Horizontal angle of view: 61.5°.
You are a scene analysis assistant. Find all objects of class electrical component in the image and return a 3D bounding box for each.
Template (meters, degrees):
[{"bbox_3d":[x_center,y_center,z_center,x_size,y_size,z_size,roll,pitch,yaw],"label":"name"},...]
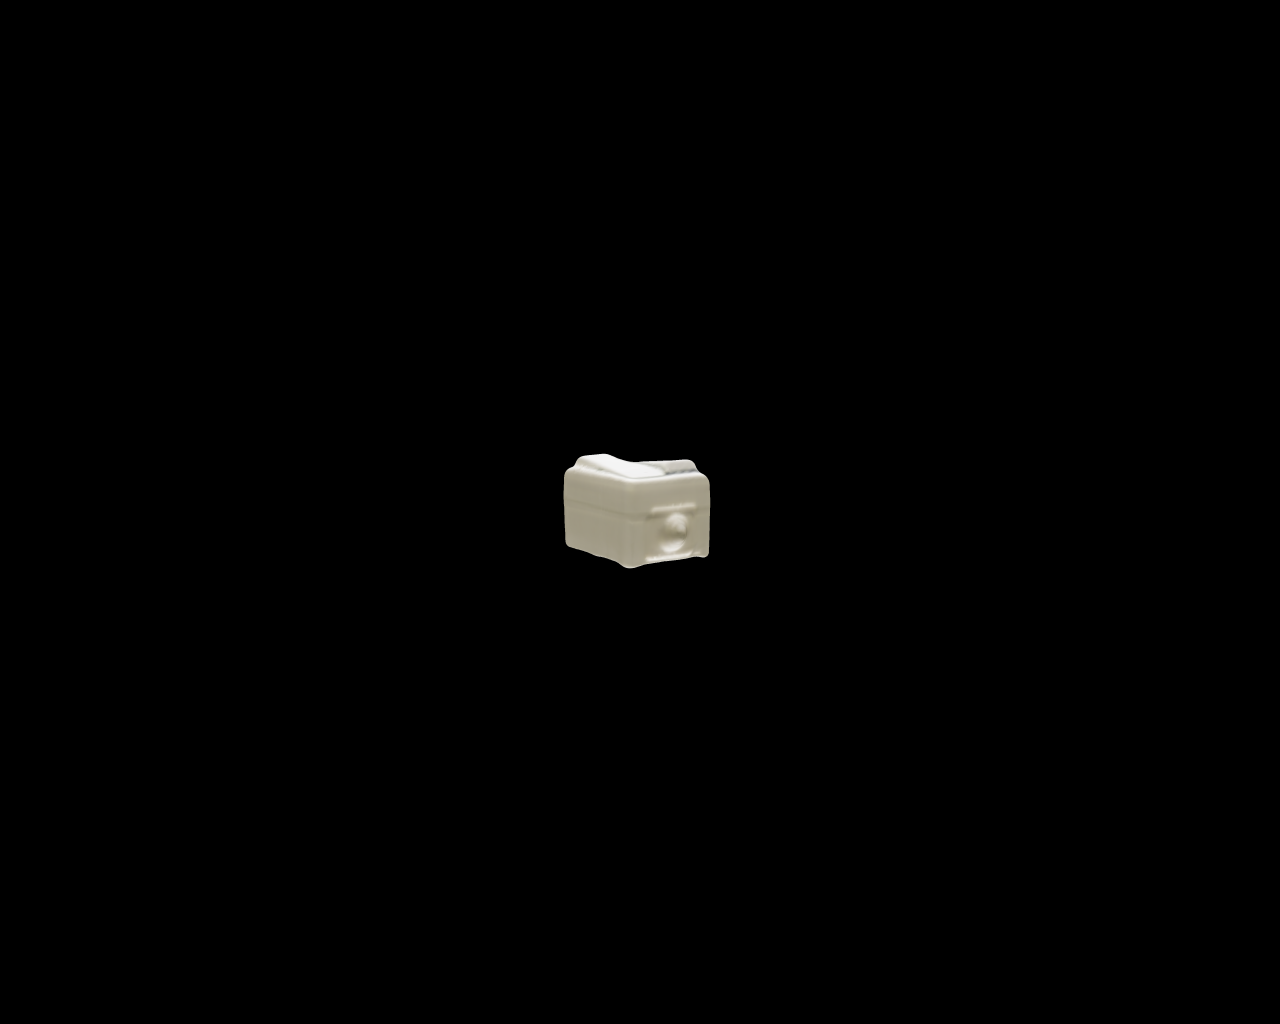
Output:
[{"bbox_3d":[0.001,-0.003,0.650,0.062,0.061,0.096,-6,11,-31],"label":"electrical component"}]
